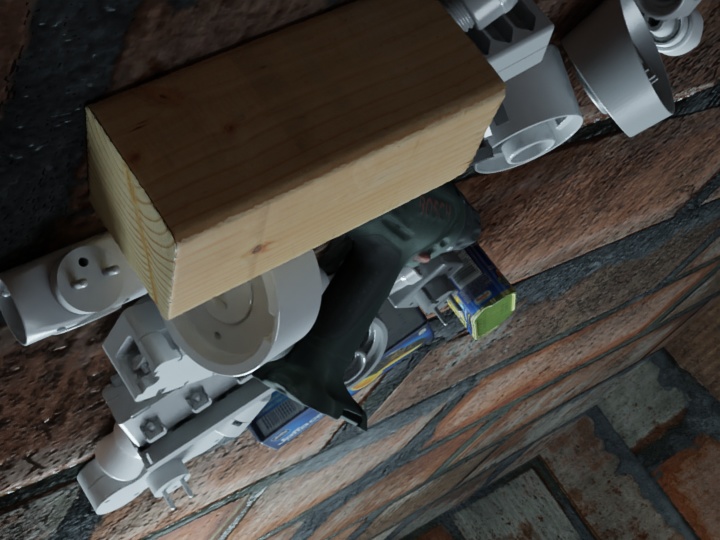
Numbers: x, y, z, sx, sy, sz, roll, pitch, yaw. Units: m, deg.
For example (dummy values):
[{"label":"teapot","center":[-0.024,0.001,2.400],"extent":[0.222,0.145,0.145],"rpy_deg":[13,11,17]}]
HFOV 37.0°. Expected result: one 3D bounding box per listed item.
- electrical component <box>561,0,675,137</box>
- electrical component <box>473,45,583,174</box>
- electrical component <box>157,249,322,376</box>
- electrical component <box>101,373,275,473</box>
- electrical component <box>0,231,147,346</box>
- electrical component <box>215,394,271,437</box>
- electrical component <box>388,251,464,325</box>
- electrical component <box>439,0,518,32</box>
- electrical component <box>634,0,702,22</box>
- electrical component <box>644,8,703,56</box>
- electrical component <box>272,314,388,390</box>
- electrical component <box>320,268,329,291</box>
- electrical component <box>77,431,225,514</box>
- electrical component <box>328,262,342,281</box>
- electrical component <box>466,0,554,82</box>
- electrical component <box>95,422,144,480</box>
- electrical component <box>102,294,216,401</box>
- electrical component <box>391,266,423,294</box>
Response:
[{"label":"electrical component","center":[0.195,-0.150,0.794],"extent":[0.064,0.099,0.099],"rpy_deg":[-36,163,20]},{"label":"electrical component","center":[0.120,-0.118,0.822],"extent":[0.099,0.064,0.099],"rpy_deg":[-21,167,-5]},{"label":"electrical component","center":[-0.074,0.007,0.686],"extent":[0.060,0.108,0.108],"rpy_deg":[-23,159,-50]},{"label":"electrical component","center":[-0.134,0.089,0.841],"extent":[0.121,0.078,0.063],"rpy_deg":[-33,140,-10]},{"label":"electrical component","center":[-0.156,0.007,0.603],"extent":[0.077,0.044,0.079],"rpy_deg":[-25,-173,-29]},{"label":"electrical component","center":[-0.112,0.112,0.958],"extent":[0.047,0.055,0.055],"rpy_deg":[-46,160,18]},{"label":"electrical component","center":[0.065,0.015,0.995],"extent":[0.066,0.076,0.047],"rpy_deg":[-43,161,21]},{"label":"electrical component","center":[0.062,-0.155,0.635],"extent":[0.061,0.035,0.035],"rpy_deg":[-36,162,6]},{"label":"electrical component","center":[0.230,-0.209,0.786],"extent":[0.055,0.048,0.066],"rpy_deg":[-29,162,-45]},{"label":"electrical component","center":[0.244,-0.194,0.853],"extent":[0.043,0.043,0.062],"rpy_deg":[-46,158,29]},{"label":"electrical component","center":[-0.026,0.066,0.932],"extent":[0.108,0.060,0.108],"rpy_deg":[-23,140,-21]},{"label":"electrical component","center":[-0.051,0.009,0.830],"extent":[0.040,0.040,0.078],"rpy_deg":[-38,162,6]},{"label":"electrical component","center":[-0.178,0.180,0.972],"extent":[0.138,0.073,0.052],"rpy_deg":[-33,162,-8]},{"label":"electrical component","center":[0.000,0.000,0.910],"extent":[0.061,0.035,0.035],"rpy_deg":[-23,158,-29]},{"label":"electrical component","center":[0.071,-0.132,0.688],"extent":[0.083,0.047,0.075],"rpy_deg":[-30,161,-17]},{"label":"electrical component","center":[-0.191,0.144,0.908],"extent":[0.055,0.045,0.045],"rpy_deg":[-47,159,29]},{"label":"electrical component","center":[-0.128,0.046,0.758],"extent":[0.089,0.055,0.050],"rpy_deg":[-16,154,-46]},{"label":"electrical component","center":[0.026,0.002,0.957],"extent":[0.046,0.040,0.040],"rpy_deg":[-33,163,12]}]
